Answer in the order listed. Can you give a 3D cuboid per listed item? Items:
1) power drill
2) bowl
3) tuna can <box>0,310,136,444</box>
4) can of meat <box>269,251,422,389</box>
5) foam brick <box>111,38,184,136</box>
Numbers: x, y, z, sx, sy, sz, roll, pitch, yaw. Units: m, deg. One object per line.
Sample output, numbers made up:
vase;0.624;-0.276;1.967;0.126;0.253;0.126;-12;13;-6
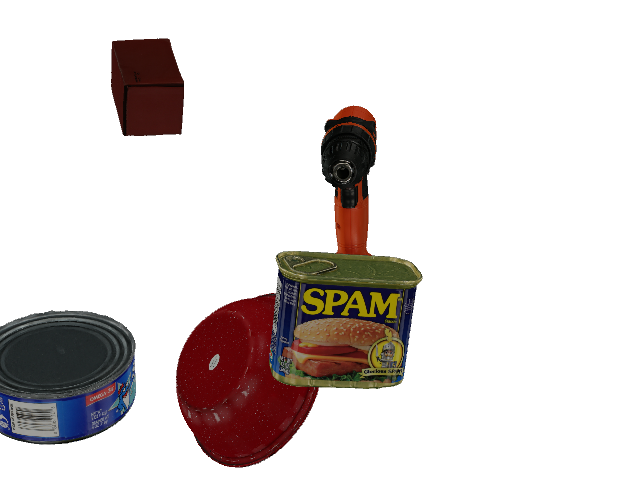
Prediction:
power drill;0.029;-0.027;1.045;0.057;0.188;0.184;3;20;6
bowl;-0.075;0.113;0.933;0.162;0.162;0.055;0;-23;44
tuna can;-0.144;0.074;0.586;0.086;0.034;0.086;2;27;-1
can of meat;0.015;0.057;0.761;0.102;0.084;0.057;4;16;-10
foam brick;-0.151;-0.133;0.924;0.053;0.051;0.078;-4;40;-16
